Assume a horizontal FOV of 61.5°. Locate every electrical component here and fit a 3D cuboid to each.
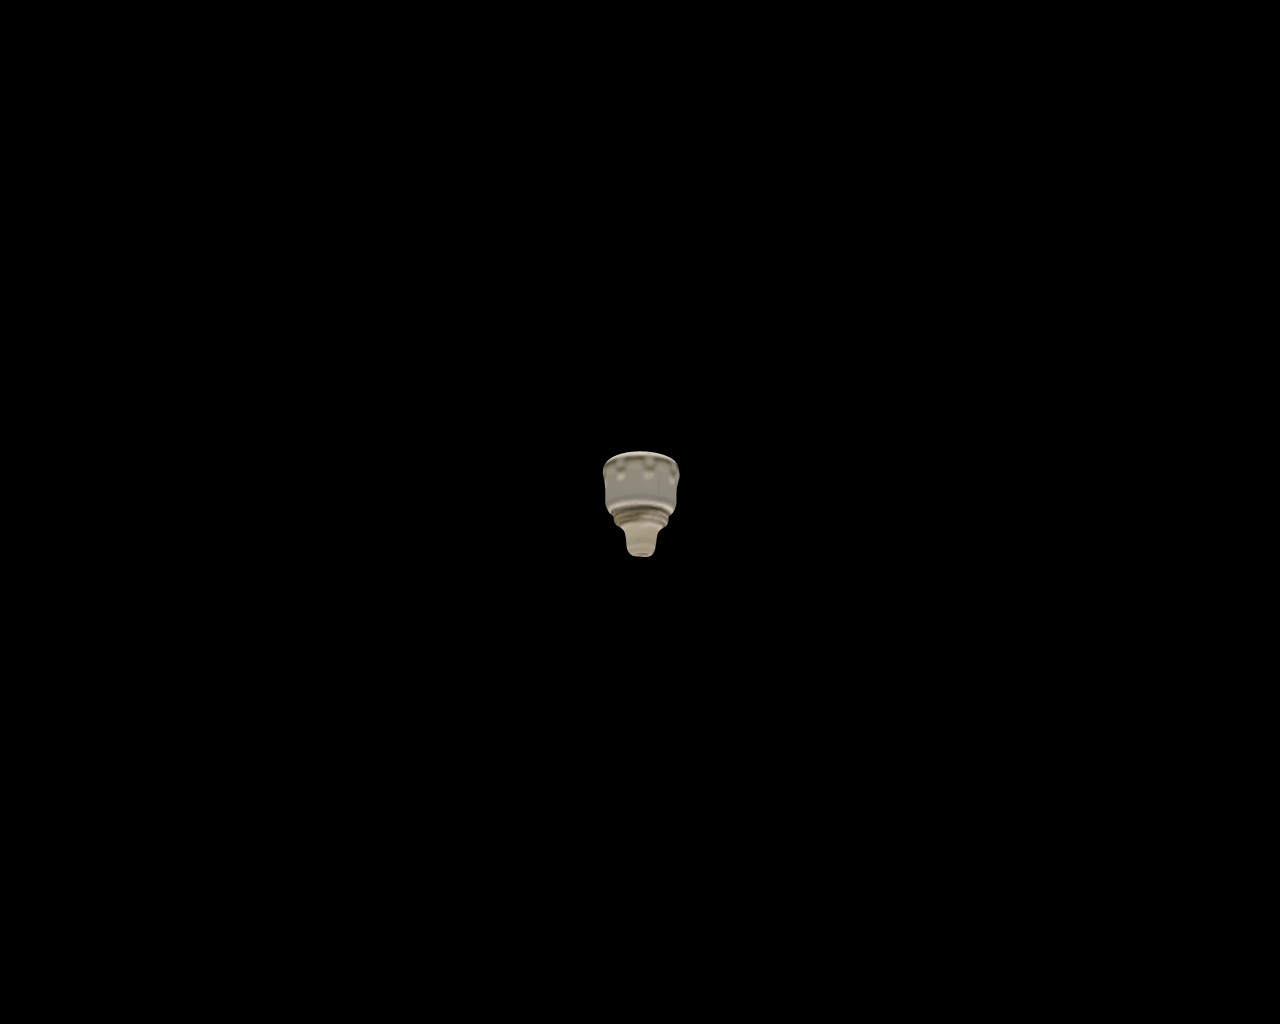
[{"bbox_3d":[0.001,-0.003,0.650,0.048,0.062,0.048,0,-17,0],"label":"electrical component"}]
